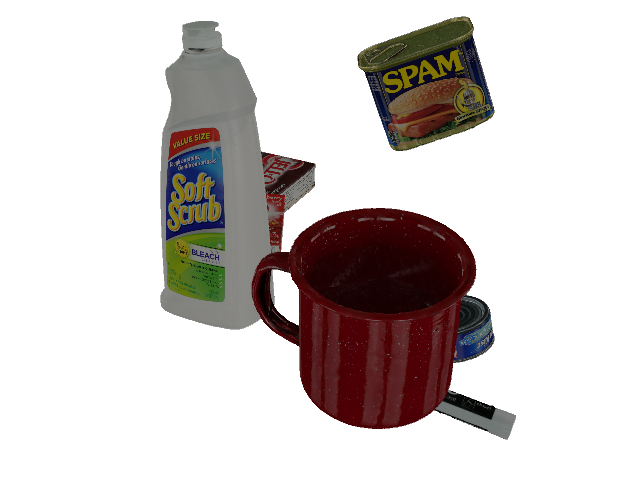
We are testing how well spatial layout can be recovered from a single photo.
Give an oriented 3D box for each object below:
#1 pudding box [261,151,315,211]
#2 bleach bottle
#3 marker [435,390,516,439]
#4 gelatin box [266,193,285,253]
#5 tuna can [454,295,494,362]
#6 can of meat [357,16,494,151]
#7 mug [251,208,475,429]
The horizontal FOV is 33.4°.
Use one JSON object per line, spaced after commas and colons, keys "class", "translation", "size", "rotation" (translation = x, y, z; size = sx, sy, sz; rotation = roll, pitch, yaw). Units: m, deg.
{"class": "pudding box", "translation": [-0.070, -0.070, 1.327], "size": [0.090, 0.039, 0.113], "rotation": [13, 33, 23]}
{"class": "bleach bottle", "translation": [-0.094, -0.055, 0.883], "size": [0.103, 0.251, 0.067], "rotation": [13, 29, 32]}
{"class": "marker", "translation": [0.081, 0.113, 0.772], "size": [0.121, 0.020, 0.020], "rotation": [20, 4, 12]}
{"class": "gelatin box", "translation": [-0.083, -0.017, 1.095], "size": [0.089, 0.073, 0.030], "rotation": [5, -43, -2]}
{"class": "tuna can", "translation": [0.132, 0.089, 1.084], "size": [0.086, 0.034, 0.086], "rotation": [-9, 24, 4]}
{"class": "can of meat", "translation": [0.093, -0.134, 0.924], "size": [0.102, 0.084, 0.057], "rotation": [-18, 26, 8]}
{"class": "mug", "translation": [0.018, 0.040, 0.554], "size": [0.117, 0.081, 0.093], "rotation": [12, 37, 15]}
